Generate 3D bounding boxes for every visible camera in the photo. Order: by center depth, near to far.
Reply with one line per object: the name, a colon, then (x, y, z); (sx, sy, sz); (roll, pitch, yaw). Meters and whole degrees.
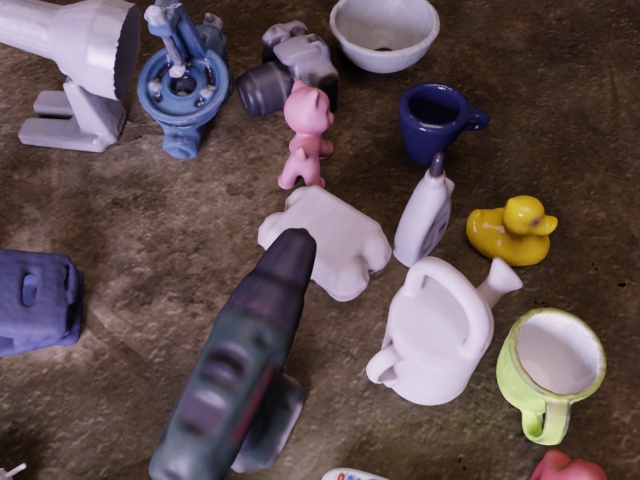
camera: (-0.057, -0.246, 0.828); (0.137, 0.101, 0.143); (-24, 60, -15)

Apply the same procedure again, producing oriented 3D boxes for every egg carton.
egg carton: (0.006, 0.002, 0.684); (0.150, 0.069, 0.107); (32, 63, 20)

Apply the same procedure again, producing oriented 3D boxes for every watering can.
watering can: (0.120, 0.078, 0.560); (0.100, 0.194, 0.173); (29, 61, 18)

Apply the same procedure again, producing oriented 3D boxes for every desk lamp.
desk lamp: (-0.321, -0.218, 0.743); (0.203, 0.214, 0.118); (5, 57, 3)

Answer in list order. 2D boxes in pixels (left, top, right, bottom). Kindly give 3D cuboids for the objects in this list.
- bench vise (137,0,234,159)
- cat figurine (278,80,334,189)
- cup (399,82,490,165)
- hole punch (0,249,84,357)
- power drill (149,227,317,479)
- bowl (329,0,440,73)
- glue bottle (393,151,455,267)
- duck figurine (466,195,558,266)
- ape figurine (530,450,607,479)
bench vise: (-0.185, -0.247, 0.758); (0.121, 0.220, 0.207); (-6, 57, -4)
cat figurine: (-0.018, -0.144, 0.751); (0.067, 0.118, 0.128); (6, 57, 5)
cup: (0.160, -0.146, 0.766); (0.117, 0.095, 0.092); (8, 57, 6)
hole punch: (-0.321, 0.061, 0.634); (0.101, 0.091, 0.108); (-10, 57, -6)
power drill: (-0.062, 0.126, 0.520); (0.075, 0.208, 0.230); (20, 59, 13)
bowl: (0.097, -0.312, 0.887); (0.167, 0.075, 0.167); (0, 57, 0)
glue bottle: (0.123, -0.040, 0.650); (0.037, 0.173, 0.078); (37, 64, 22)
duck figurine: (0.233, -0.021, 0.689); (0.104, 0.086, 0.077); (18, 59, 12)
ape figurine: (0.232, 0.228, 0.522); (0.076, 0.092, 0.077); (-12, 57, -7)
